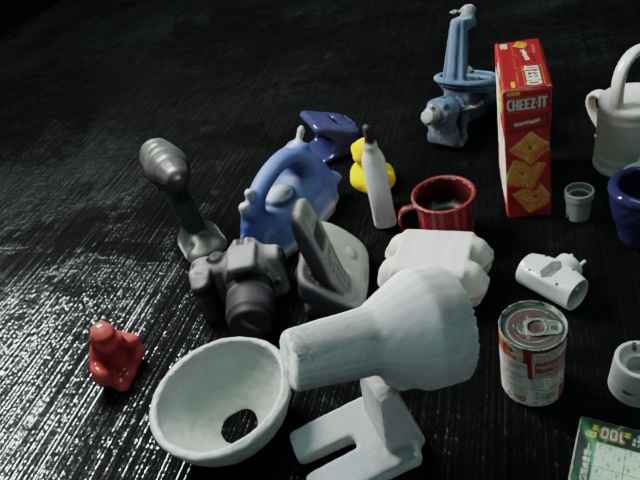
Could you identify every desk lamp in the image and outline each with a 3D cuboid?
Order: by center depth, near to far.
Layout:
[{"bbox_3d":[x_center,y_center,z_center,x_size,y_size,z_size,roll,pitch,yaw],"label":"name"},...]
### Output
[{"bbox_3d":[0.053,0.142,0.570,0.203,0.214,0.117,-24,38,-9],"label":"desk lamp"}]

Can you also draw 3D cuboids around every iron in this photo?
[{"bbox_3d":[-0.070,-0.067,0.931,0.118,0.142,0.259,10,45,30],"label":"iron"}]

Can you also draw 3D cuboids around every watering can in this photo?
[{"bbox_3d":[0.473,-0.193,0.849,0.172,0.194,0.101,20,50,37],"label":"watering can"}]

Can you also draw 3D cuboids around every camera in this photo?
[{"bbox_3d":[-0.116,0.071,0.811,0.143,0.101,0.136,-13,38,4],"label":"camera"}]

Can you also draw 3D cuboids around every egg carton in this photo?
[{"bbox_3d":[0.156,0.039,0.778,0.150,0.069,0.107,3,42,23],"label":"egg carton"}]

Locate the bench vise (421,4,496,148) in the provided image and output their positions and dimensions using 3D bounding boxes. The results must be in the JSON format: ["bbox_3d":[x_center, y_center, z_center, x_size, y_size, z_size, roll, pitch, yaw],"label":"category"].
[{"bbox_3d":[0.255,-0.289,1.025,0.121,0.220,0.208,5,43,25],"label":"bench vise"}]

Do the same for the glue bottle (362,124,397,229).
[{"bbox_3d":[0.087,-0.104,0.895,0.037,0.173,0.078,-12,38,6],"label":"glue bottle"}]

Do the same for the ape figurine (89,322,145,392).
[{"bbox_3d":[-0.284,0.150,0.781,0.078,0.092,0.075,-34,41,-21],"label":"ape figurine"}]

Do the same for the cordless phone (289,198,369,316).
[{"bbox_3d":[0.007,0.003,0.782,0.094,0.185,0.147,-8,39,11],"label":"cordless phone"}]

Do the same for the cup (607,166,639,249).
[{"bbox_3d":[0.434,-0.032,0.745,0.092,0.095,0.117,-36,42,-23],"label":"cup"}]

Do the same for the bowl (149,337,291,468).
[{"bbox_3d":[-0.107,0.199,0.671,0.167,0.075,0.167,-10,38,8],"label":"bowl"}]

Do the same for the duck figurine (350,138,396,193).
[{"bbox_3d":[0.087,-0.136,1.006,0.077,0.086,0.104,-27,39,-13],"label":"duck figurine"}]

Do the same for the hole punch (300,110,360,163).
[{"bbox_3d":[0.022,-0.218,1.126,0.101,0.091,0.108,-24,38,-9],"label":"hole punch"}]

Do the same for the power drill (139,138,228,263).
[{"bbox_3d":[-0.226,-0.069,0.935,0.076,0.209,0.228,-28,39,-15],"label":"power drill"}]
